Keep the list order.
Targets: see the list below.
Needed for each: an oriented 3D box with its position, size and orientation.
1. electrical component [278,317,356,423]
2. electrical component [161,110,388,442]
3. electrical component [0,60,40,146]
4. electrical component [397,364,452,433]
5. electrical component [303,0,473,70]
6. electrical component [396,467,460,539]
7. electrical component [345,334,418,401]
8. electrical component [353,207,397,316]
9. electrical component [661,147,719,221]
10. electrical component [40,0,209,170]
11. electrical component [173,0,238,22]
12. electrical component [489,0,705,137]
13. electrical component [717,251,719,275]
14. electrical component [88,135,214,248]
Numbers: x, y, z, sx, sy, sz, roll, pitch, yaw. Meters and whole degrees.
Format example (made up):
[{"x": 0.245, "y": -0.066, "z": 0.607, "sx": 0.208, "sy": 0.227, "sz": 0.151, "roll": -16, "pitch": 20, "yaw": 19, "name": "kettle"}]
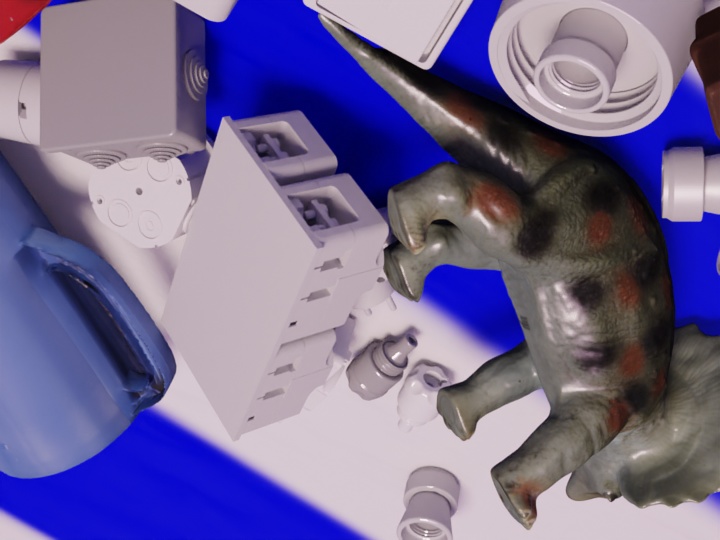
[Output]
[{"x": -0.047, "y": 0.066, "z": 0.787, "sx": 0.056, "sy": 0.050, "sz": 0.089, "roll": 34, "pitch": 129, "yaw": -14, "name": "electrical component"}, {"x": -0.056, "y": 0.005, "z": 0.669, "sx": 0.105, "sy": 0.060, "sz": 0.186, "roll": 54, "pitch": 140, "yaw": 26, "name": "electrical component"}, {"x": -0.207, "y": -0.106, "z": 0.684, "sx": 0.047, "sy": 0.055, "sz": 0.055, "roll": 9, "pitch": 130, "yaw": 12, "name": "electrical component"}, {"x": 0.044, "y": 0.100, "z": 0.803, "sx": 0.035, "sy": 0.035, "sz": 0.061, "roll": 22, "pitch": 133, "yaw": -4, "name": "electrical component"}, {"x": 0.014, "y": -0.161, "z": 0.580, "sx": 0.096, "sy": 0.061, "sz": 0.061, "roll": 27, "pitch": 130, "yaw": -8, "name": "electrical component"}, {"x": 0.055, "y": 0.192, "z": 0.861, "sx": 0.045, "sy": 0.055, "sz": 0.045, "roll": 7, "pitch": 130, "yaw": 8, "name": "electrical component"}, {"x": 0.019, "y": 0.067, "z": 0.783, "sx": 0.035, "sy": 0.035, "sz": 0.061, "roll": 36, "pitch": 125, "yaw": -16, "name": "electrical component"}, {"x": 0.000, "y": 0.000, "z": 0.726, "sx": 0.077, "sy": 0.044, "sz": 0.079, "roll": -12, "pitch": 124, "yaw": 22, "name": "electrical component"}, {"x": 0.207, "y": -0.051, "z": 0.634, "sx": 0.055, "sy": 0.045, "sz": 0.045, "roll": 1, "pitch": 129, "yaw": 14, "name": "electrical component"}, {"x": -0.139, "y": -0.112, "z": 0.639, "sx": 0.100, "sy": 0.099, "sz": 0.048, "roll": -4, "pitch": 172, "yaw": 17, "name": "electrical component"}, {"x": -0.101, "y": -0.195, "z": 0.570, "sx": 0.113, "sy": 0.078, "sz": 0.057, "roll": 28, "pitch": 132, "yaw": -10, "name": "electrical component"}, {"x": 0.120, "y": -0.117, "z": 0.567, "sx": 0.108, "sy": 0.060, "sz": 0.108, "roll": 21, "pitch": 150, "yaw": 12, "name": "electrical component"}, {"x": 0.267, "y": 0.001, "z": 0.662, "sx": 0.081, "sy": 0.043, "sz": 0.043, "roll": 24, "pitch": 130, "yaw": -6, "name": "electrical component"}, {"x": -0.130, "y": -0.056, "z": 0.695, "sx": 0.080, "sy": 0.051, "sz": 0.080, "roll": 6, "pitch": 107, "yaw": 18, "name": "electrical component"}]
